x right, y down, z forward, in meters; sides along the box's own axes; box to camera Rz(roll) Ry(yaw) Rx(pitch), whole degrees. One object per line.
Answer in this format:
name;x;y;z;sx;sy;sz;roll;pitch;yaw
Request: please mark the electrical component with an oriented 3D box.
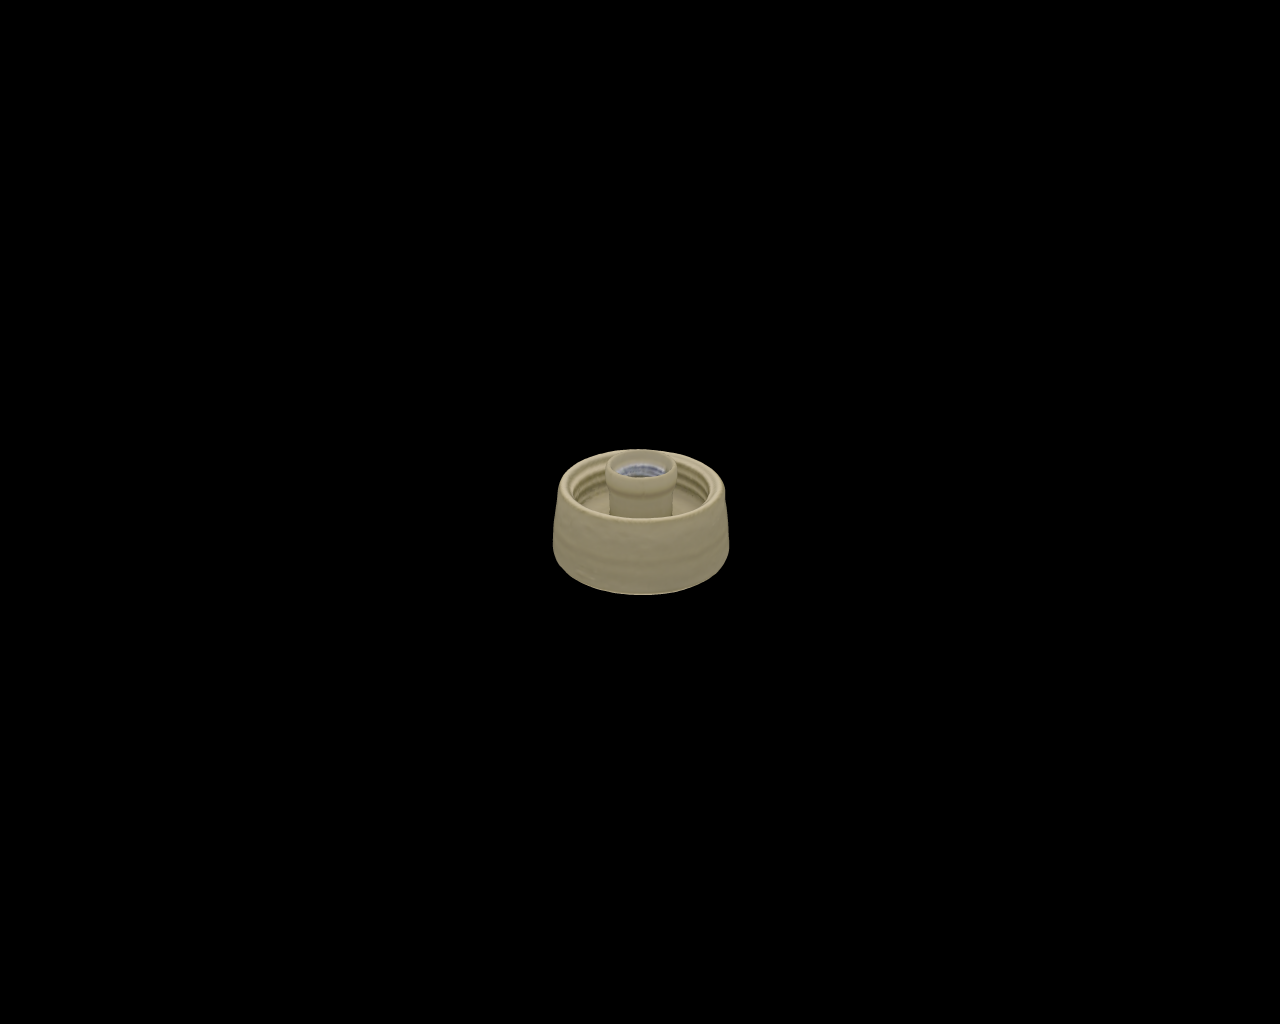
electrical component;0.001;-0.003;0.650;0.108;0.060;0.108;0;28;0
